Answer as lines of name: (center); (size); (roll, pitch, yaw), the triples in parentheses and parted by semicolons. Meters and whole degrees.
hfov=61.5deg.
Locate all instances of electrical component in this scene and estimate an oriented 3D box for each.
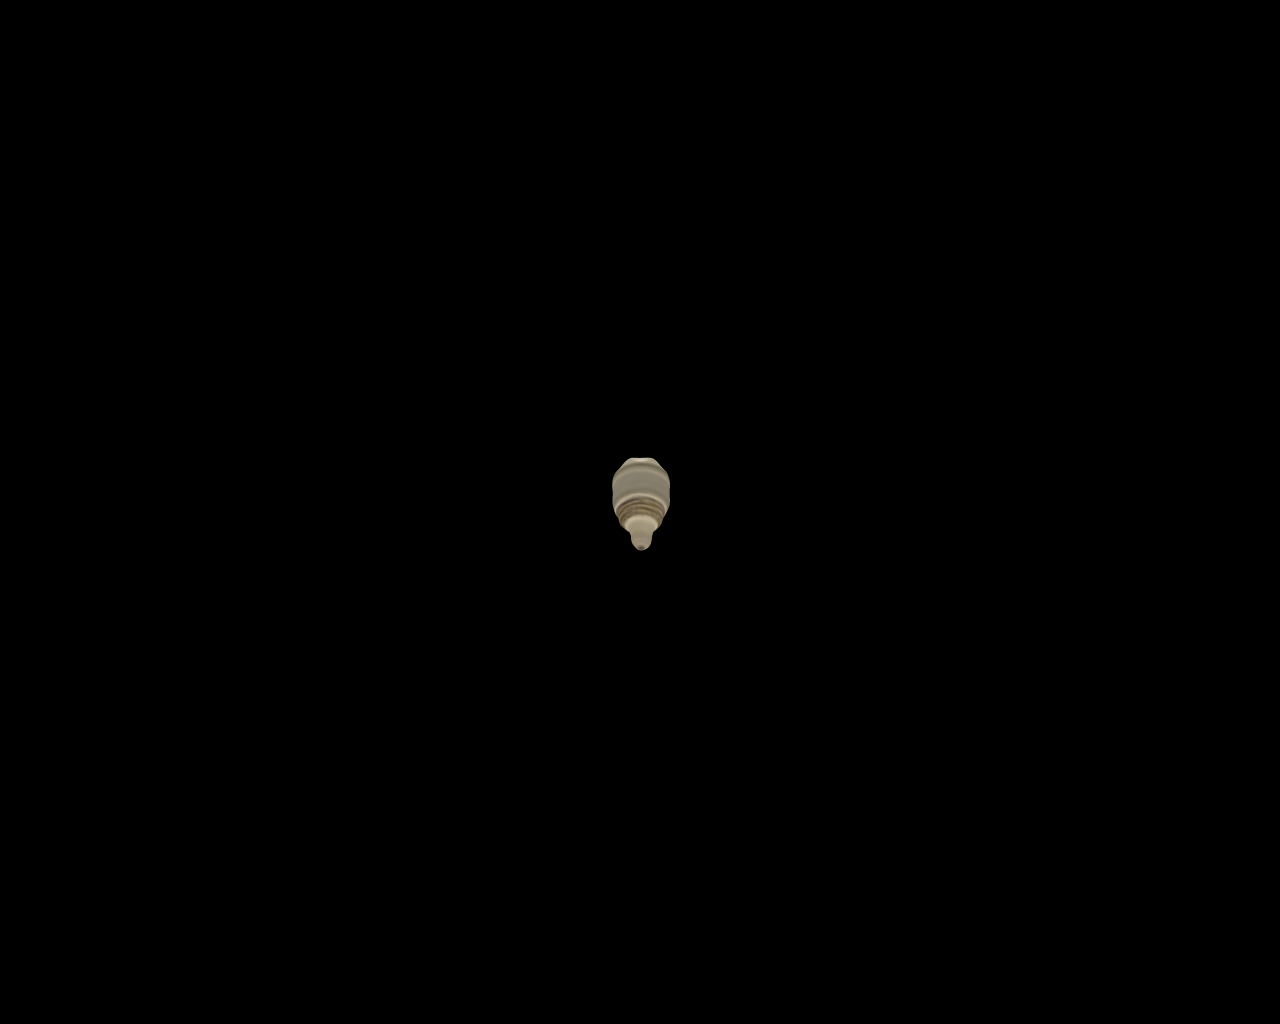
electrical component: (0.001, -0.003, 0.650); (0.035, 0.061, 0.035); (0, -37, 0)
